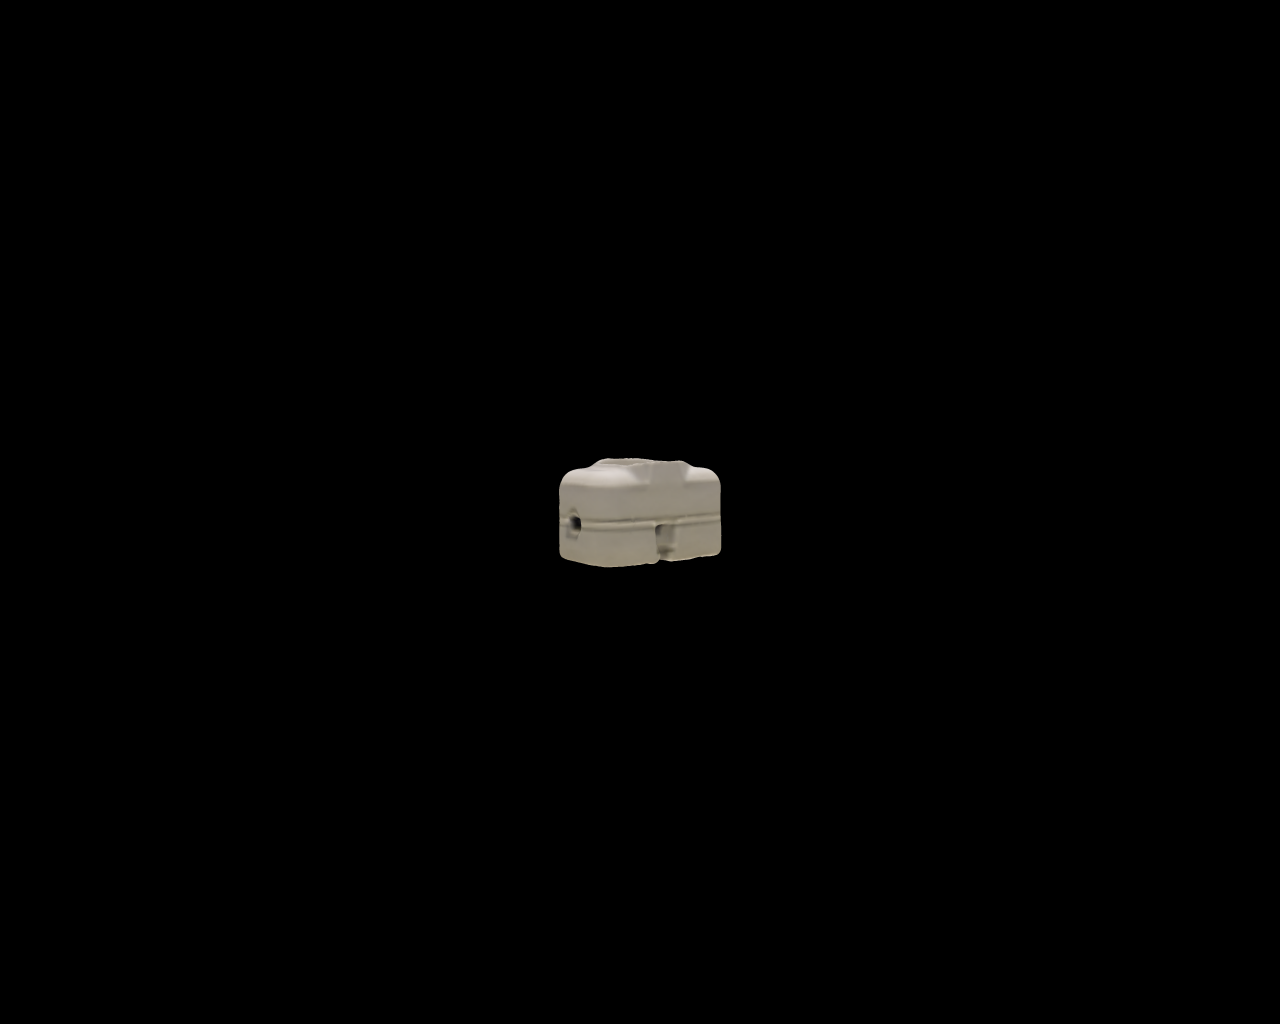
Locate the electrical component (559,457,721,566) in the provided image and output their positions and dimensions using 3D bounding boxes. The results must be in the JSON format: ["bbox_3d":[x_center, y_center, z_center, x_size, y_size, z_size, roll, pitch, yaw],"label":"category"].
[{"bbox_3d":[0.001,-0.003,0.650,0.095,0.059,0.054,-4,6,-33],"label":"electrical component"}]
